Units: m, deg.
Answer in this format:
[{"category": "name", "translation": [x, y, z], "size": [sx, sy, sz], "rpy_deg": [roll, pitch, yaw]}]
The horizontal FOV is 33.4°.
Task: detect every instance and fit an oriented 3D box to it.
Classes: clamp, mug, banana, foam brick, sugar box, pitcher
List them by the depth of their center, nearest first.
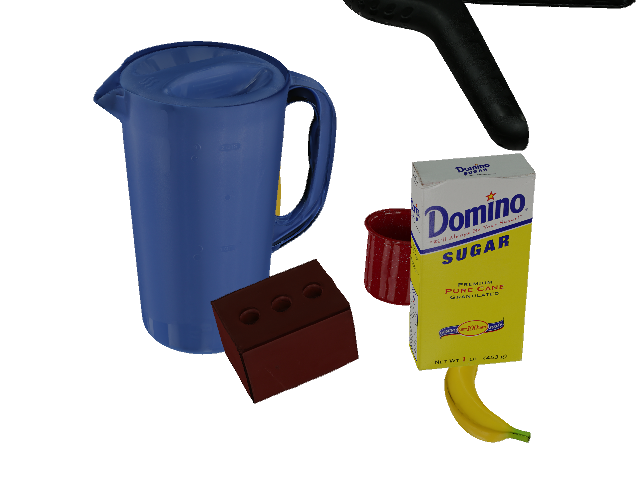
[{"category": "clamp", "translation": [0.075, -0.147, 0.657], "size": [0.210, 0.164, 0.036], "rpy_deg": [26, -33, 10]}, {"category": "foam brick", "translation": [-0.022, 0.058, 0.685], "size": [0.078, 0.051, 0.053], "rpy_deg": [-22, 42, -14]}, {"category": "sugar box", "translation": [0.121, 0.020, 0.872], "size": [0.093, 0.176, 0.048], "rpy_deg": [-6, 30, -5]}, {"category": "pitcher", "translation": [-0.085, -0.032, 0.876], "size": [0.149, 0.243, 0.144], "rpy_deg": [21, 35, 26]}, {"category": "mug", "translation": [0.104, 0.021, 1.188], "size": [0.117, 0.081, 0.093], "rpy_deg": [6, 25, 3]}, {"category": "banana", "translation": [0.184, 0.190, 1.281], "size": [0.069, 0.037, 0.198], "rpy_deg": [9, 22, -16]}]

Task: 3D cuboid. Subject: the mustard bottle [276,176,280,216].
[{"category": "mustard bottle", "translation": [-0.075, -0.092, 1.129], "size": [0.058, 0.192, 0.096], "rpy_deg": [21, 39, 23]}]
